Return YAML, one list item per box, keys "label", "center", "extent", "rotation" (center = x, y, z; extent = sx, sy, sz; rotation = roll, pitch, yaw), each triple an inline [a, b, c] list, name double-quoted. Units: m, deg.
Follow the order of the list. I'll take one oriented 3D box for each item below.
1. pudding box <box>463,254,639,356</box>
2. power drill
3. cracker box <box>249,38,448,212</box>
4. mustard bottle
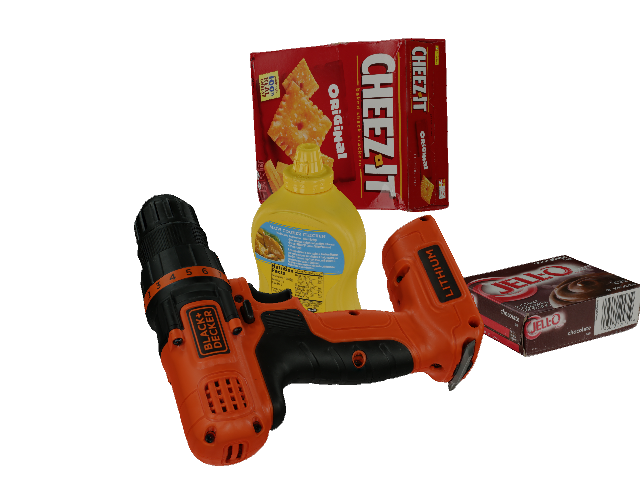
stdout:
- label: "pudding box"
  center: [0.172, 0.047, 0.814]
  extent: [0.113, 0.039, 0.090]
  rotation: [-9, 19, -26]
- label: "power drill"
  center: [-0.011, 0.036, 0.643]
  extent: [0.187, 0.184, 0.057]
  rotation: [-10, -36, -16]
- label: "cracker box"
  center: [0.024, -0.115, 1.076]
  extent: [0.214, 0.164, 0.071]
  rotation: [5, 10, 45]
- label: "mustard bottle"
  center: [-0.010, 0.012, 0.887]
  extent: [0.096, 0.192, 0.058]
  rotation: [11, 28, 22]
